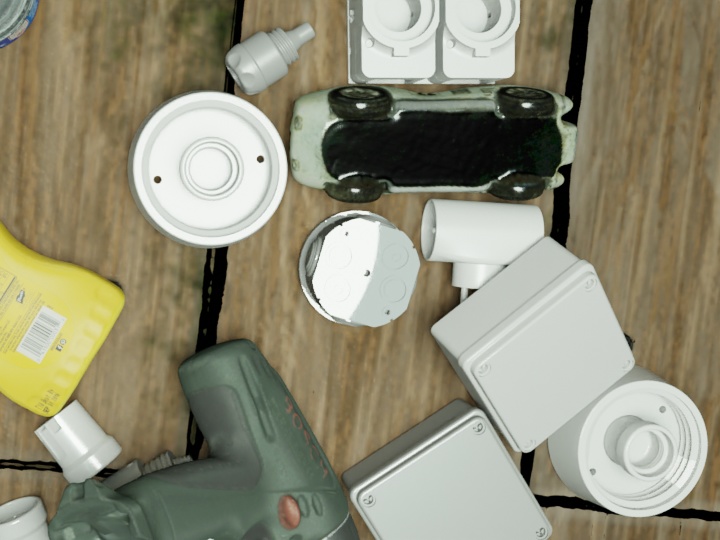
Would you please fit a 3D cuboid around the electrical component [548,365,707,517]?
[{"bbox_3d":[0.198,0.125,0.778,0.108,0.060,0.108,-1,95,-11],"label":"electrical component"}]

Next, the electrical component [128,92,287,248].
[{"bbox_3d":[-0.099,-0.066,0.707,0.108,0.060,0.108,-1,95,-10],"label":"electrical component"}]

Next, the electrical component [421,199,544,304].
[{"bbox_3d":[0.084,-0.008,0.754,0.077,0.044,0.079,3,94,-11],"label":"electrical component"}]

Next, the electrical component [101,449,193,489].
[{"bbox_3d":[-0.148,0.151,0.725,0.081,0.043,0.043,-32,100,-6],"label":"electrical component"}]

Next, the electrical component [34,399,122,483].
[{"bbox_3d":[-0.189,0.115,0.717,0.040,0.040,0.046,-38,95,-5],"label":"electrical component"}]

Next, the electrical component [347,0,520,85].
[{"bbox_3d":[0.047,-0.221,0.721,0.105,0.060,0.186,-2,95,-10],"label":"electrical component"}]

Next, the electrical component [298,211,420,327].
[{"bbox_3d":[0.000,0.000,0.736,0.080,0.051,0.080,-1,95,-10],"label":"electrical component"}]

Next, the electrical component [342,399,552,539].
[{"bbox_3d":[0.061,0.165,0.758,0.109,0.056,0.108,-32,100,-6],"label":"electrical component"}]

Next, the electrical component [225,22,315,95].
[{"bbox_3d":[-0.058,-0.146,0.722,0.061,0.035,0.035,-34,100,-8],"label":"electrical component"}]

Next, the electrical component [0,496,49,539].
[{"bbox_3d":[-0.224,0.180,0.717,0.040,0.040,0.046,-19,104,-8],"label":"electrical component"}]

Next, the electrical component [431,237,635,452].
[{"bbox_3d":[0.121,0.053,0.740,0.109,0.056,0.108,-38,130,-5],"label":"electrical component"}]
